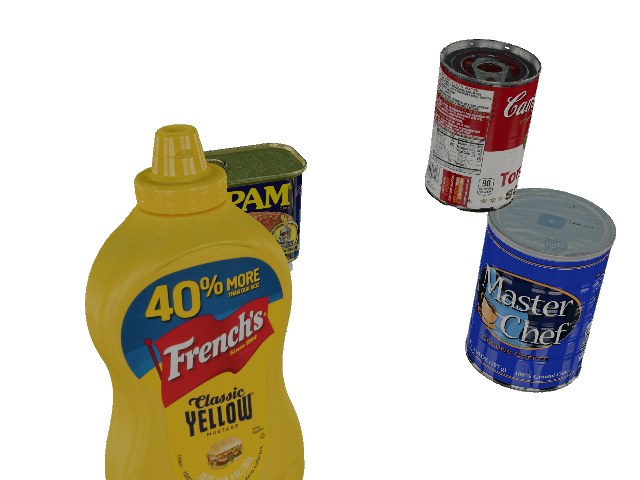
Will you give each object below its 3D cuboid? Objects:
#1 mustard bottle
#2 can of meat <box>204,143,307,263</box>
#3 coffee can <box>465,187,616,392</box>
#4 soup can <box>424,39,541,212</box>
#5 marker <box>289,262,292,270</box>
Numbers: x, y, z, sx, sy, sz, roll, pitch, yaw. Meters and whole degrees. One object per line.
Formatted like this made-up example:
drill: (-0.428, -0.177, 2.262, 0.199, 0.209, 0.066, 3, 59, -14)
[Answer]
mustard bottle: (-0.059, 0.041, 0.497, 0.096, 0.192, 0.058, -12, 22, -24)
can of meat: (-0.064, -0.022, 0.827, 0.102, 0.084, 0.057, -9, 31, -21)
coffee can: (0.182, 0.041, 0.897, 0.103, 0.140, 0.103, 3, 33, -2)
soup can: (0.110, -0.079, 0.741, 0.068, 0.102, 0.068, 3, 34, -2)
marker: (-0.046, -0.020, 1.107, 0.020, 0.121, 0.020, -6, 32, 3)
